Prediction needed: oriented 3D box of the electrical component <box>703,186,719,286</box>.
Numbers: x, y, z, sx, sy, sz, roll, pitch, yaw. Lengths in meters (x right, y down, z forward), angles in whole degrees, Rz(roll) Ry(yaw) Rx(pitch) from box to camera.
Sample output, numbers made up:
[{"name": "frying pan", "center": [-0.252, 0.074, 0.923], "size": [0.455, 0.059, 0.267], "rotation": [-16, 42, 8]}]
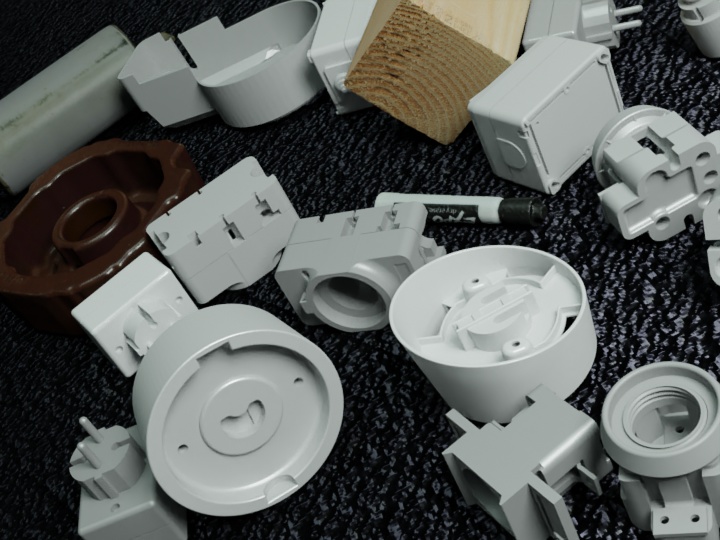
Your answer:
[{"name": "electrical component", "center": [0.208, -0.024, 0.542], "size": [0.058, 0.078, 0.057], "rotation": [-2, 24, 31]}]

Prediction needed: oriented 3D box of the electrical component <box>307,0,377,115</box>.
[{"name": "electrical component", "center": [0.003, -0.170, 0.842], "size": [0.061, 0.061, 0.096], "rotation": [-12, 41, 21]}]

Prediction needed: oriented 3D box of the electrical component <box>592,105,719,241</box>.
[{"name": "electrical component", "center": [0.169, -0.058, 0.615], "size": [0.078, 0.058, 0.057], "rotation": [-29, 40, 0]}]

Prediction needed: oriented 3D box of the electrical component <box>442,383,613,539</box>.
[{"name": "electrical component", "center": [0.082, 0.092, 0.510], "size": [0.064, 0.042, 0.081], "rotation": [-36, 38, -15]}]

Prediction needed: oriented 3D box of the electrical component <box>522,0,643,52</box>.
[{"name": "electrical component", "center": [0.161, -0.172, 0.759], "size": [0.076, 0.047, 0.083], "rotation": [-7, 42, 24]}]

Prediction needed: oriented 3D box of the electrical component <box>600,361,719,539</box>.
[{"name": "electrical component", "center": [0.140, 0.078, 0.476], "size": [0.058, 0.057, 0.078], "rotation": [-9, 42, 24]}]

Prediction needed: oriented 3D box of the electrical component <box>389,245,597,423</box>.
[{"name": "electrical component", "center": [0.073, 0.030, 0.567], "size": [0.099, 0.064, 0.099], "rotation": [-18, 38, 15]}]

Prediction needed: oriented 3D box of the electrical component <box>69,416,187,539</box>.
[{"name": "electrical component", "center": [-0.134, 0.112, 0.594], "size": [0.047, 0.076, 0.065], "rotation": [-23, 38, 7]}]

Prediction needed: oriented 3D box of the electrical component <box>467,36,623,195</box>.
[{"name": "electrical component", "center": [0.123, -0.106, 0.693], "size": [0.096, 0.061, 0.061], "rotation": [-43, 40, -18]}]

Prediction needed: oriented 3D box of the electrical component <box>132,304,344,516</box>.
[{"name": "electrical component", "center": [-0.070, 0.070, 0.581], "size": [0.108, 0.108, 0.060], "rotation": [-36, 32, -10]}]

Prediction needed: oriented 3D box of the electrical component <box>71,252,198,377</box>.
[{"name": "electrical component", "center": [-0.139, 0.036, 0.708], "size": [0.066, 0.047, 0.077], "rotation": [-41, 39, -16]}]

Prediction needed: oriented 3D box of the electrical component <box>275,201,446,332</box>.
[{"name": "electrical component", "center": [0.000, 0.000, 0.659], "size": [0.089, 0.050, 0.055], "rotation": [-7, 42, 25]}]

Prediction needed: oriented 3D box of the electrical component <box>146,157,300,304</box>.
[{"name": "electrical component", "center": [-0.090, -0.025, 0.740], "size": [0.089, 0.055, 0.050], "rotation": [-36, 38, -9]}]

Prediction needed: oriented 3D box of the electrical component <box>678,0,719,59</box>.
[{"name": "electrical component", "center": [0.227, -0.173, 0.697], "size": [0.040, 0.078, 0.040], "rotation": [-29, 36, 24]}]
